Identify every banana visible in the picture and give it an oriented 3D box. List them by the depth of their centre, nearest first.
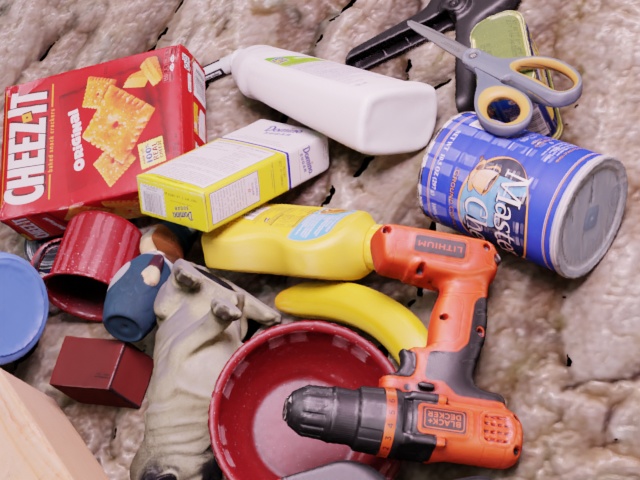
[{"bbox_3d":[0.039,0.075,0.928,0.069,0.037,0.198,-49,50,-8],"label":"banana"}]

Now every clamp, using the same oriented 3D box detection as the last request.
[{"bbox_3d":[0.050,0.206,0.802,0.171,0.039,0.120,27,63,7],"label":"clamp"},{"bbox_3d":[0.130,-0.226,1.071,0.165,0.036,0.210,22,73,36],"label":"clamp"}]

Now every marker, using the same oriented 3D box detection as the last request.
[{"bbox_3d":[-0.149,-0.180,1.210,0.121,0.020,0.020,-19,53,18],"label":"marker"}]

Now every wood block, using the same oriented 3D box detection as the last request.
[{"bbox_3d":[-0.255,0.221,0.964,0.090,0.090,0.206,-46,50,-4],"label":"wood block"}]

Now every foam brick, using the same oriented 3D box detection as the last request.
[{"bbox_3d":[-0.209,0.127,1.025,0.078,0.051,0.053,1,62,30],"label":"foam brick"}]

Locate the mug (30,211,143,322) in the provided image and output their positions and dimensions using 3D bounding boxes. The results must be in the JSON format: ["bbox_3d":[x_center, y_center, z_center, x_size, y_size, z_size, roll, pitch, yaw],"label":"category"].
[{"bbox_3d":[-0.236,0.024,1.080,0.117,0.093,0.081,1,55,15],"label":"mug"}]

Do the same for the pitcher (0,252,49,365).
[{"bbox_3d":[-0.386,0.072,1.074,0.243,0.144,0.149,1,94,45],"label":"pitcher"}]

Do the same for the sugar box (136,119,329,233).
[{"bbox_3d":[-0.080,-0.065,1.021,0.093,0.048,0.175,16,30,37],"label":"sugar box"}]

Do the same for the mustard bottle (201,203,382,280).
[{"bbox_3d":[-0.006,0.002,0.973,0.192,0.058,0.096,4,22,31],"label":"mustard bottle"}]

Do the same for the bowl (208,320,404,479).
[{"bbox_3d":[-0.010,0.150,0.869,0.162,0.055,0.162,2,70,-5],"label":"bowl"}]

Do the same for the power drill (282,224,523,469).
[{"bbox_3d":[0.070,0.083,0.844,0.184,0.057,0.187,10,62,-6],"label":"power drill"}]

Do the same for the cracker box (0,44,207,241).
[{"bbox_3d":[-0.227,-0.102,1.119,0.214,0.072,0.164,-11,66,15],"label":"cracker box"}]

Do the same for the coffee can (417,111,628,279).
[{"bbox_3d":[0.167,-0.040,0.887,0.140,0.102,0.102,25,75,38],"label":"coffee can"}]

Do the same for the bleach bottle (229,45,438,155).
[{"bbox_3d":[-0.003,-0.152,1.073,0.251,0.102,0.068,29,120,46],"label":"bleach bottle"}]

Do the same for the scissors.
[{"bbox_3d":[0.127,-0.140,0.913,0.202,0.016,0.096,23,62,38],"label":"scissors"}]

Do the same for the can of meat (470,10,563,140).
[{"bbox_3d":[0.175,-0.143,0.961,0.057,0.084,0.102,-17,54,19],"label":"can of meat"}]

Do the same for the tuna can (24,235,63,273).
[{"bbox_3d":[-0.278,0.002,1.157,0.086,0.033,0.086,-13,57,20],"label":"tuna can"}]
